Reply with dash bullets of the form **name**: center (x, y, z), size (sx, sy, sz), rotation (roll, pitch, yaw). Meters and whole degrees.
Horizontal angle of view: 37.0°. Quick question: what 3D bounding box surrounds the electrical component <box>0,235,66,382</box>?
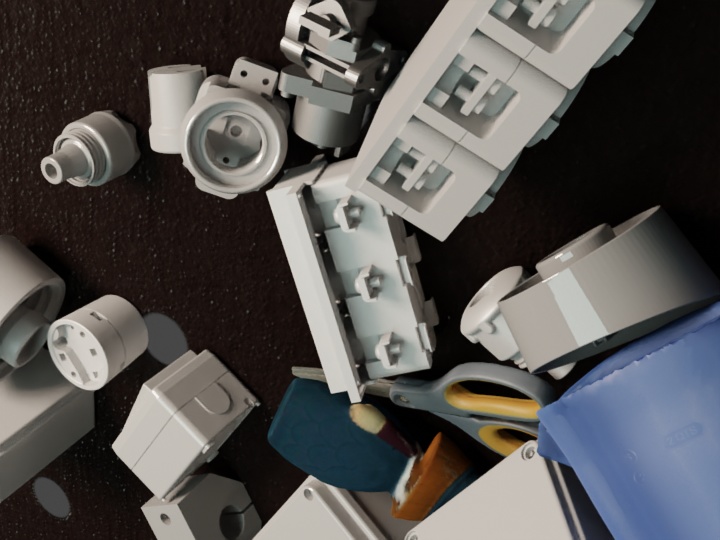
- **electrical component**: center (-0.255, 0.036, 0.763), size (0.060, 0.108, 0.108), rotation (34, 129, 6)

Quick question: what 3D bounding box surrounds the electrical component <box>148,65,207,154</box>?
- **electrical component**: center (-0.106, -0.096, 0.637), size (0.040, 0.040, 0.046), rotation (9, 113, 30)

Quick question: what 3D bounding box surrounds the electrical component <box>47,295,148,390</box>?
- **electrical component**: center (-0.183, 0.049, 0.758), size (0.055, 0.047, 0.055), rotation (15, 122, 26)

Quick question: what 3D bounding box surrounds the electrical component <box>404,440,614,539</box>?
- **electrical component**: center (0.085, 0.164, 0.566), size (0.056, 0.108, 0.109), rotation (33, 117, -31)

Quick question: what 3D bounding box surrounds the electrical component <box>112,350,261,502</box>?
- **electrical component**: center (-0.126, 0.108, 0.742), size (0.061, 0.062, 0.096), rotation (45, 130, 6)

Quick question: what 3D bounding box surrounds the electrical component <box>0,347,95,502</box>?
- **electrical component**: center (-0.274, 0.105, 0.808), size (0.109, 0.109, 0.056), rotation (24, 128, 21)

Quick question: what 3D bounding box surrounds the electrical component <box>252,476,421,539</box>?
- **electrical component**: center (-0.018, 0.180, 0.706), size (0.078, 0.057, 0.113), rotation (49, 131, 14)

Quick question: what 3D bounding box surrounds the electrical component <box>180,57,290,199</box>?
- **electrical component**: center (-0.069, -0.075, 0.594), size (0.058, 0.057, 0.078), rotation (19, 106, -10)

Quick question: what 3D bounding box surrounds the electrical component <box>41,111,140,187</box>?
- **electrical component**: center (-0.172, -0.073, 0.676), size (0.043, 0.062, 0.043), rotation (15, 122, 26)

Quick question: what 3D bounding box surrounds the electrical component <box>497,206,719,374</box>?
- **electrical component**: center (0.118, 0.014, 0.513), size (0.099, 0.099, 0.064), rotation (-33, 87, 40)

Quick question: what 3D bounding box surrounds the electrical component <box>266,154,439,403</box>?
- **electrical component**: center (0.000, 0.000, 0.600), size (0.063, 0.078, 0.121), rotation (-12, 108, 14)

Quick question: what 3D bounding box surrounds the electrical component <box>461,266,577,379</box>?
- **electrical component**: center (0.088, 0.032, 0.574), size (0.062, 0.048, 0.048), rotation (42, 130, -4)

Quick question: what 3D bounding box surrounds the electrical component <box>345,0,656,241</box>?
- **electrical component**: center (0.065, -0.095, 0.485), size (0.062, 0.089, 0.150), rotation (31, 130, -9)
